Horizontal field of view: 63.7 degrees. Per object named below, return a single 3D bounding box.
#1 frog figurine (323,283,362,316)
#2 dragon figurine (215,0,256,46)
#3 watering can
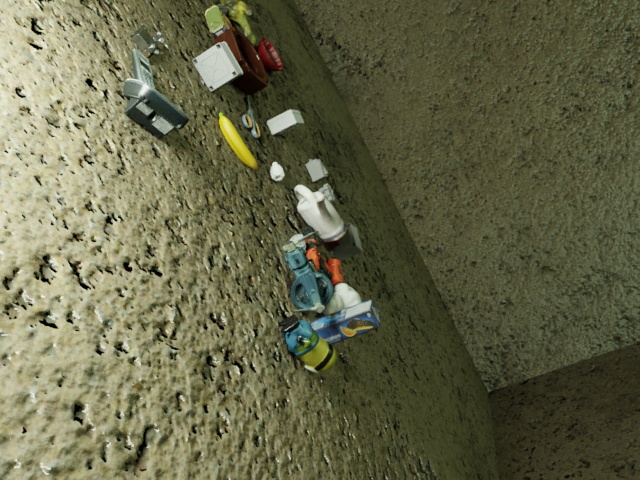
[{"bbox_3d":[0.067,0.199,1.600,0.157,0.122,0.140,54,37,-64],"label":"frog figurine"},{"bbox_3d":[-0.358,-0.946,2.043,0.244,0.122,0.409,-107,171,-85],"label":"dragon figurine"},{"bbox_3d":[0.005,-0.085,1.698,0.222,0.104,0.350,52,-6,-17],"label":"watering can"}]
